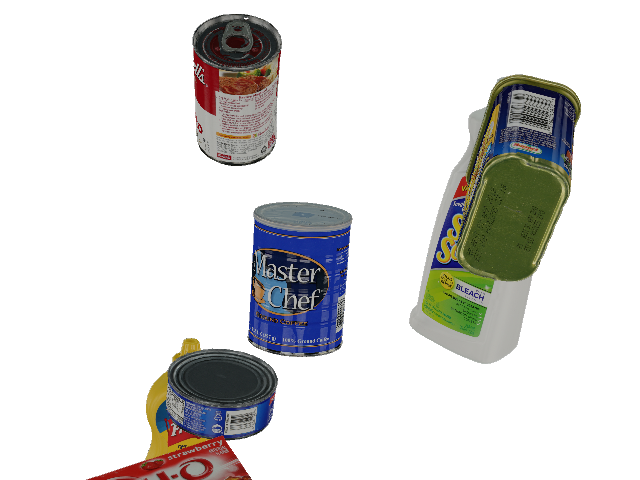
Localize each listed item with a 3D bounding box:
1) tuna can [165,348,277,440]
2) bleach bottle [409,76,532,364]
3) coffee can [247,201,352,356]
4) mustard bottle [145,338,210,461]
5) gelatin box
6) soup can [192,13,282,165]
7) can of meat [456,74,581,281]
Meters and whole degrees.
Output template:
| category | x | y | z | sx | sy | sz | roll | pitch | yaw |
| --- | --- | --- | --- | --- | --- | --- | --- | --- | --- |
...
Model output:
| category | x | y | z | sx | sy | sz | roll | pitch | yaw |
| --- | --- | --- | --- | --- | --- | --- | --- | --- | --- |
| tuna can | -0.077 | 0.120 | 0.834 | 0.086 | 0.034 | 0.086 | 6 | 22 | -3 |
| bleach bottle | 0.141 | -0.021 | 0.923 | 0.103 | 0.251 | 0.067 | 27 | 36 | 35 |
| coffee can | -0.022 | 0.039 | 1.123 | 0.103 | 0.140 | 0.103 | 4 | 15 | -1 |
| mustard bottle | -0.154 | 0.206 | 1.237 | 0.096 | 0.192 | 0.058 | 0 | 15 | -16 |
| gelatin box | -0.079 | 0.146 | 0.574 | 0.089 | 0.030 | 0.073 | -14 | 27 | -21 |
| soup can | -0.066 | -0.118 | 0.844 | 0.068 | 0.068 | 0.102 | 0 | -42 | -4 |
| can of meat | 0.122 | -0.036 | 0.662 | 0.057 | 0.102 | 0.084 | 15 | 43 | 4 |
